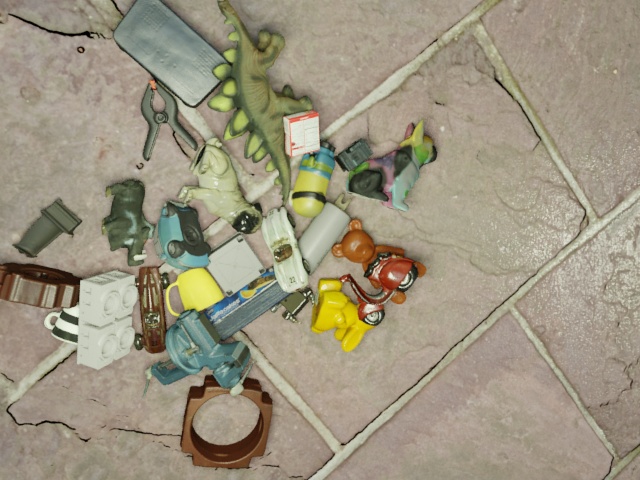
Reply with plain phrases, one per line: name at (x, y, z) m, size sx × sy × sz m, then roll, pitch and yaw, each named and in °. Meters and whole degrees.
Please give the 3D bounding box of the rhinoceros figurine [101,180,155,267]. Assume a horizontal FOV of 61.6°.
rhinoceros figurine at (-0.421, -0.037, 1.178) m, size 0.112 × 0.073 × 0.190 m, roll -2°, pitch 97°, yaw -24°

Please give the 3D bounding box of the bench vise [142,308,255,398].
bench vise at (-0.280, 0.269, 1.192) m, size 0.241 × 0.129 × 0.223 m, roll -28°, pitch 114°, yaw 19°

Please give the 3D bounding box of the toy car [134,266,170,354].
toy car at (-0.382, 0.162, 1.223) m, size 0.089 × 0.053 × 0.202 m, roll -3°, pitch 100°, yaw -9°

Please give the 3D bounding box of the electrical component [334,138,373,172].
electrical component at (0.081, -0.197, 1.242) m, size 0.075 × 0.119 × 0.047 m, roll -39°, pitch 101°, yaw -7°

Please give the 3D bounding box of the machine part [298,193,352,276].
machine part at (-0.003, -0.004, 1.272) m, size 0.079 × 0.079 × 0.243 m, roll 36°, pitch 88°, yaw -15°

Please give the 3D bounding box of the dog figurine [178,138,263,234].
dog figurine at (-0.199, -0.117, 1.207) m, size 0.190 × 0.121 × 0.172 m, roll 22°, pitch 103°, yaw -26°

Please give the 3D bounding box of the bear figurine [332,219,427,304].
bear figurine at (0.136, 0.046, 1.288) m, size 0.195 × 0.132 × 0.120 m, roll 37°, pitch 92°, yaw -22°

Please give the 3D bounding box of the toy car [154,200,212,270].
toy car at (-0.316, 0.000, 1.178) m, size 0.103 × 0.109 × 0.161 m, roll -28°, pitch 75°, yaw 26°

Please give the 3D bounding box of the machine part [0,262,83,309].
machine part at (-0.579, 0.091, 1.107) m, size 0.179 × 0.179 × 0.056 m, roll 16°, pitch 91°, yaw -15°

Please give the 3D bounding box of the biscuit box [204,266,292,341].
biscuit box at (-0.170, 0.148, 1.256) m, size 0.203 × 0.059 × 0.062 m, roll -34°, pitch 128°, yaw -7°

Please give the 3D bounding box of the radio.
radio at (-0.315, -0.397, 1.147) m, size 0.229 × 0.073 × 0.131 m, roll 40°, pitch 89°, yaw -14°

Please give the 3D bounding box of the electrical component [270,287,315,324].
electrical component at (-0.061, 0.152, 1.295) m, size 0.078 × 0.045 × 0.102 m, roll 34°, pitch 85°, yaw 26°

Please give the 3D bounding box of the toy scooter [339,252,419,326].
toy scooter at (0.124, 0.094, 1.214) m, size 0.135 × 0.075 × 0.184 m, roll 38°, pitch 98°, yaw -2°

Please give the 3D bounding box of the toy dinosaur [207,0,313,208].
toy dinosaur at (-0.126, -0.280, 1.173) m, size 0.198 × 0.105 × 0.470 m, roll -34°, pitch 119°, yaw -17°

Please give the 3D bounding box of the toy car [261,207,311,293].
toy car at (-0.080, 0.020, 1.219) m, size 0.073 × 0.056 × 0.202 m, roll -27°, pitch 71°, yaw 21°

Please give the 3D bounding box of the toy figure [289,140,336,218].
toy figure at (-0.014, -0.141, 1.241) m, size 0.082 × 0.089 × 0.180 m, roll 22°, pitch 89°, yaw -25°

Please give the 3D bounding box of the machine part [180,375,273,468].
machine part at (-0.223, 0.430, 1.280) m, size 0.201 × 0.087 × 0.200 m, roll 9°, pitch 96°, yaw -13°

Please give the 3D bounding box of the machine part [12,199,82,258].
machine part at (-0.588, -0.017, 1.155) m, size 0.139 × 0.039 × 0.084 m, roll -42°, pitch 110°, yaw -6°

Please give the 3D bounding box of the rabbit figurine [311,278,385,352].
rabbit figurine at (0.071, 0.185, 1.295) m, size 0.173 × 0.122 × 0.162 m, roll 5°, pitch 102°, yaw -15°

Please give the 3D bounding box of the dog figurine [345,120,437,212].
dog figurine at (0.176, -0.187, 1.276) m, size 0.191 × 0.108 × 0.219 m, roll 19°, pitch 89°, yaw -12°
